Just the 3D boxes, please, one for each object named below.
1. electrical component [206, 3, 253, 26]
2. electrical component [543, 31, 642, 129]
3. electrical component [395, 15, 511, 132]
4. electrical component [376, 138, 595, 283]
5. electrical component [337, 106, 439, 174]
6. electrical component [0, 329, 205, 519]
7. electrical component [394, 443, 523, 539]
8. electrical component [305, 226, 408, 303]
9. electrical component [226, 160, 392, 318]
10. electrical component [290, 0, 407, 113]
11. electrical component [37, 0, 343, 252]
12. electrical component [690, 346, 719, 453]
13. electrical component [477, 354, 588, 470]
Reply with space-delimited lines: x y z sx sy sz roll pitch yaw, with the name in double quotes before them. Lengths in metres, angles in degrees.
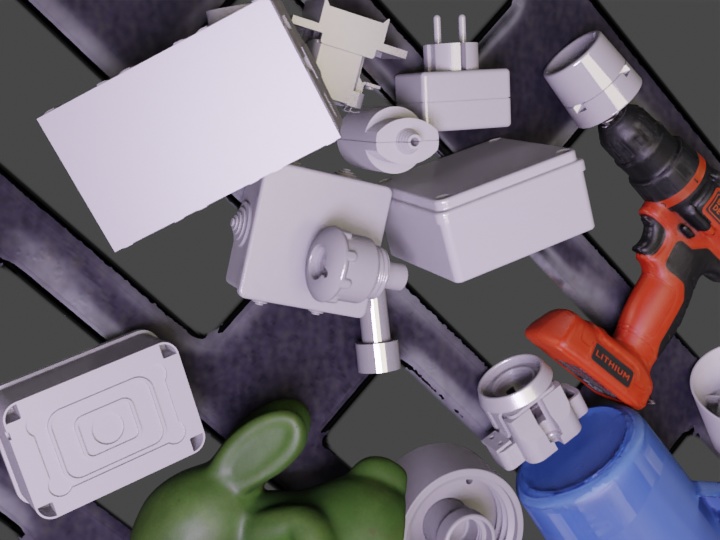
"electrical component" -0.069 -0.126 0.681 0.043 0.043 0.081 -13 103 -19
"electrical component" 0.164 -0.137 0.767 0.055 0.055 0.047 -45 107 -10
"electrical component" 0.062 -0.134 0.730 0.066 0.047 0.076 -7 100 -21
"electrical component" 0.081 -0.043 0.718 0.109 0.109 0.056 -21 108 -17
"electrical component" 0.019 -0.085 0.702 0.043 0.081 0.043 -4 100 -21
"electrical component" -0.163 0.092 0.661 0.113 0.057 0.078 -23 106 -26
"electrical component" 0.066 0.185 0.773 0.108 0.060 0.108 -3 99 -21
"electrical component" 0.000 0.000 0.673 0.062 0.048 0.048 10 94 -30
"electrical component" -0.036 -0.021 0.707 0.100 0.048 0.099 11 94 -23
"electrical component" -0.016 -0.139 0.701 0.081 0.042 0.063 13 95 -22
"electrical component" -0.096 -0.088 0.636 0.150 0.061 0.089 -26 103 9
"electrical component" 0.315 0.104 0.842 0.099 0.099 0.064 -27 113 -16
"electrical component" 0.121 0.099 0.784 0.078 0.058 0.057 -35 112 -12
